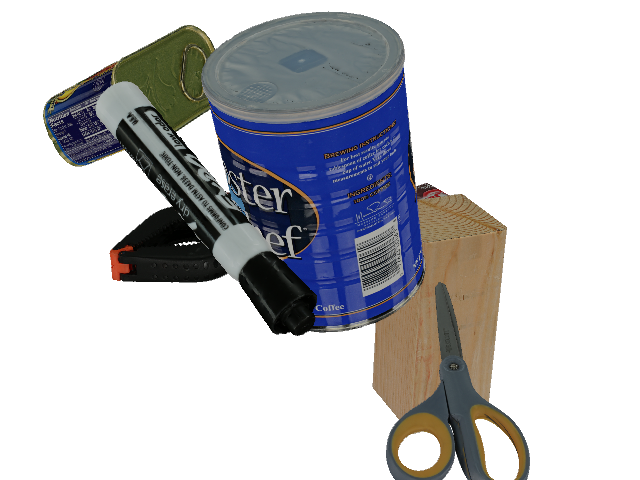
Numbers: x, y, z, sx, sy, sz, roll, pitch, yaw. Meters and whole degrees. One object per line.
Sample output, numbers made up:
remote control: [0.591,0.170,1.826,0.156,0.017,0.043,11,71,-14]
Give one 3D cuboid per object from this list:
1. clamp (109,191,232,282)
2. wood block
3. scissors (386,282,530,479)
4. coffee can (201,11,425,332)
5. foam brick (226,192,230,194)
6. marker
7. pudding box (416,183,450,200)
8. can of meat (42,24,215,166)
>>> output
clamp: [-0.081,-0.013,0.904,0.209,0.036,0.165,-14,35,-22]
wood block: [0.112,0.070,1.034,0.090,0.206,0.091,-9,27,-20]
scissors: [0.073,0.096,0.709,0.096,0.016,0.202,-10,37,-12]
coffee can: [0.000,-0.036,0.573,0.103,0.140,0.103,-7,37,5]
foam brick: [-0.074,-0.012,1.108,0.052,0.051,0.078,-5,30,-22]
marker: [-0.040,-0.012,0.372,0.020,0.020,0.121,0,41,-53]
pudding box: [0.143,-0.041,1.573,0.113,0.039,0.090,-20,33,-28]
can of meat: [-0.126,-0.097,0.725,0.084,0.057,0.101,-15,19,39]
